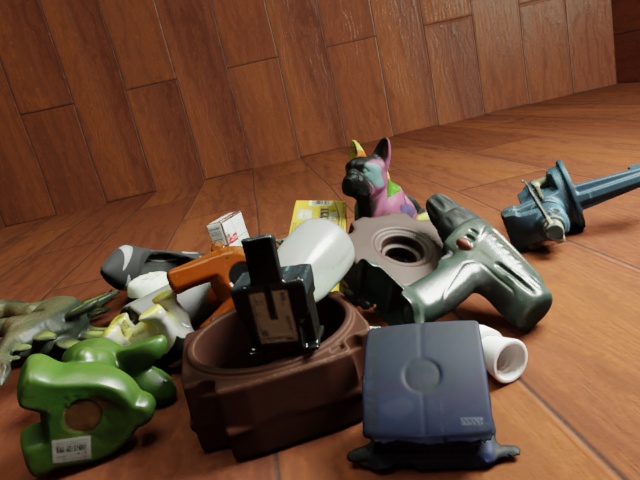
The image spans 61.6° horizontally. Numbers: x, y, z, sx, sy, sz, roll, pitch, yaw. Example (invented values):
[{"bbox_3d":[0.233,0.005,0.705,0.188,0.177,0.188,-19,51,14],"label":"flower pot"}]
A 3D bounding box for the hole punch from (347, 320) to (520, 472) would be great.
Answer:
[{"bbox_3d":[0.094,0.134,0.473,0.142,0.092,0.116,-5,20,14],"label":"hole punch"}]

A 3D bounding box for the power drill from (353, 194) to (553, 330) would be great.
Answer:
[{"bbox_3d":[0.143,0.035,0.653,0.207,0.085,0.232,-14,44,-30],"label":"power drill"}]

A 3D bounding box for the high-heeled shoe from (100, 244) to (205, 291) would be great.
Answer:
[{"bbox_3d":[-0.280,0.057,0.985,0.145,0.086,0.249,9,6,9],"label":"high-heeled shoe"}]

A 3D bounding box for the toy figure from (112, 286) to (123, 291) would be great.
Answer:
[{"bbox_3d":[-0.375,0.072,1.077,0.058,0.064,0.154,-21,-8,1],"label":"toy figure"}]

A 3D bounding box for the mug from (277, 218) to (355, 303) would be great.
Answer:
[{"bbox_3d":[-0.028,0.032,0.623,0.110,0.080,0.107,1,29,26],"label":"mug"}]

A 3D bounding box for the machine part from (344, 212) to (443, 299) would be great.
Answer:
[{"bbox_3d":[0.113,0.026,0.757,0.179,0.056,0.179,4,37,-3],"label":"machine part"}]

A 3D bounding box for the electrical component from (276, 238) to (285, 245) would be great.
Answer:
[{"bbox_3d":[-0.104,0.030,1.074,0.102,0.045,0.078,-15,14,-8],"label":"electrical component"}]

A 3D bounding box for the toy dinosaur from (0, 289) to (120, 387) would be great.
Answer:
[{"bbox_3d":[-0.419,0.136,0.857,0.199,0.105,0.472,-8,9,-13],"label":"toy dinosaur"}]

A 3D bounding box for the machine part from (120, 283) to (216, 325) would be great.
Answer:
[{"bbox_3d":[-0.224,0.103,0.851,0.079,0.079,0.243,-1,19,37],"label":"machine part"}]

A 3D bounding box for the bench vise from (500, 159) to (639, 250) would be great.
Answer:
[{"bbox_3d":[0.414,-0.070,0.857,0.241,0.128,0.223,-20,3,21],"label":"bench vise"}]

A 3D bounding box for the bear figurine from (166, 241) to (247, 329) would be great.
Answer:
[{"bbox_3d":[-0.139,0.070,0.781,0.132,0.120,0.196,-34,0,-18],"label":"bear figurine"}]

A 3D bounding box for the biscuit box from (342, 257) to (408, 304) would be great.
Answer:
[{"bbox_3d":[0.110,0.035,0.856,0.203,0.059,0.063,-23,18,-32],"label":"biscuit box"}]

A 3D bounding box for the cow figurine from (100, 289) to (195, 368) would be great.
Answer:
[{"bbox_3d":[-0.246,0.145,0.723,0.167,0.098,0.068,-28,17,15],"label":"cow figurine"}]

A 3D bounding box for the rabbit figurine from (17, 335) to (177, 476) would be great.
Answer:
[{"bbox_3d":[-0.250,0.153,0.609,0.159,0.121,0.170,-11,17,-17],"label":"rabbit figurine"}]

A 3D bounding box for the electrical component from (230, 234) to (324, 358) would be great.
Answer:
[{"bbox_3d":[-0.044,0.048,0.504,0.075,0.119,0.048,-12,15,11],"label":"electrical component"}]

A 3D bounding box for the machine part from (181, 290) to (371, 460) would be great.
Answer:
[{"bbox_3d":[-0.046,0.131,0.591,0.201,0.087,0.201,-17,16,-9],"label":"machine part"}]

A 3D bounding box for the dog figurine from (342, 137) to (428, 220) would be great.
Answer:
[{"bbox_3d":[0.119,-0.078,0.957,0.109,0.219,0.191,8,26,45],"label":"dog figurine"}]

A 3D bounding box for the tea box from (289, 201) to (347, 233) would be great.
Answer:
[{"bbox_3d":[-0.002,-0.003,0.925,0.098,0.068,0.170,1,31,5],"label":"tea box"}]
